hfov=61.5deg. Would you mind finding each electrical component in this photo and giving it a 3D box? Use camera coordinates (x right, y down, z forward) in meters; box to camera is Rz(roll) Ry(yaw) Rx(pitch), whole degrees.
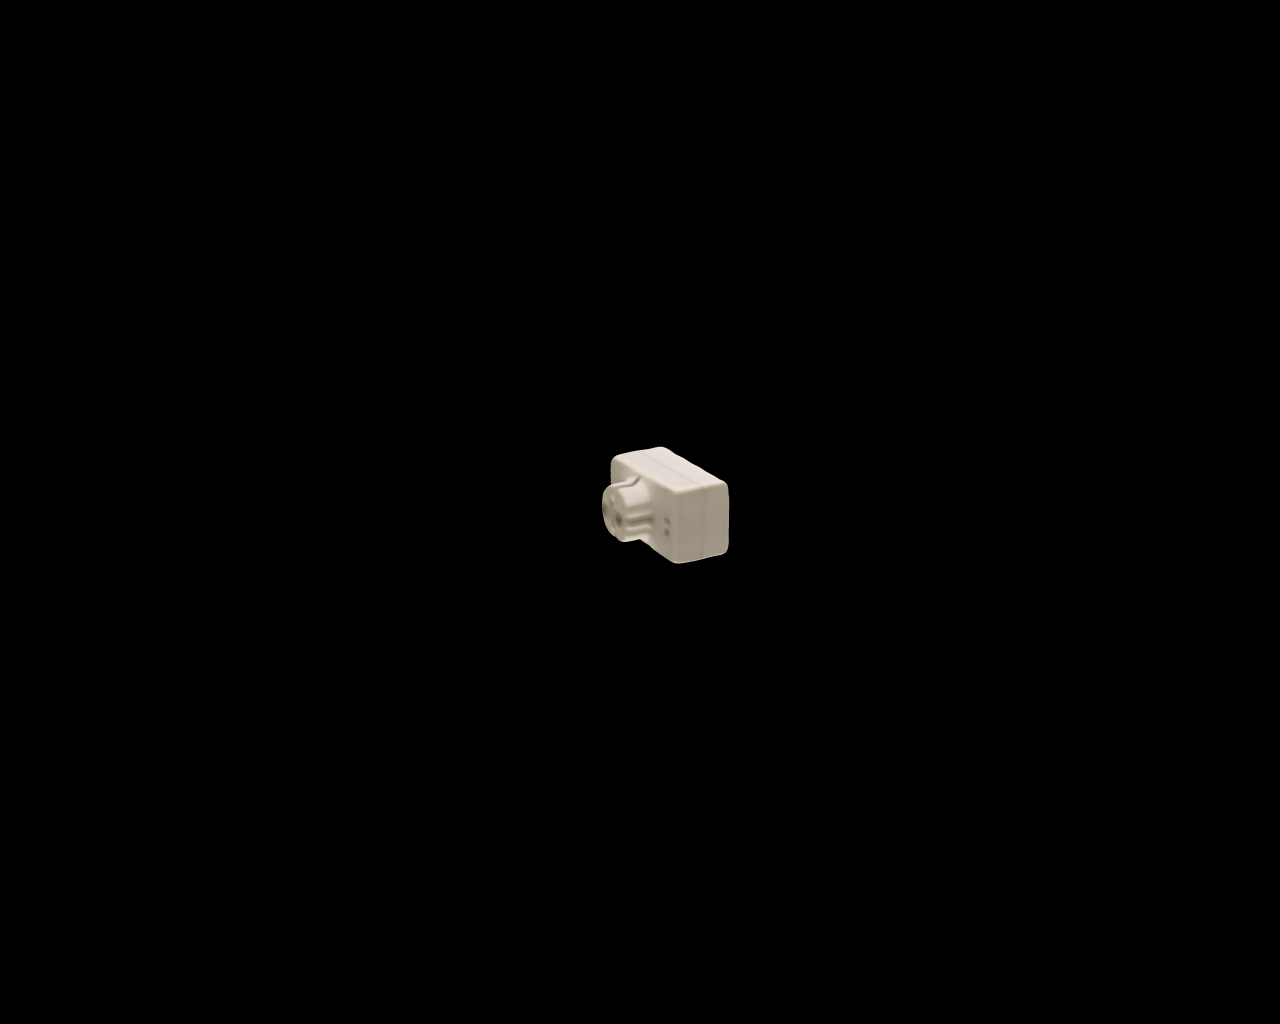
[{"bbox_3d":[0.001,-0.003,0.650,0.076,0.047,0.083,-10,23,-26],"label":"electrical component"}]
